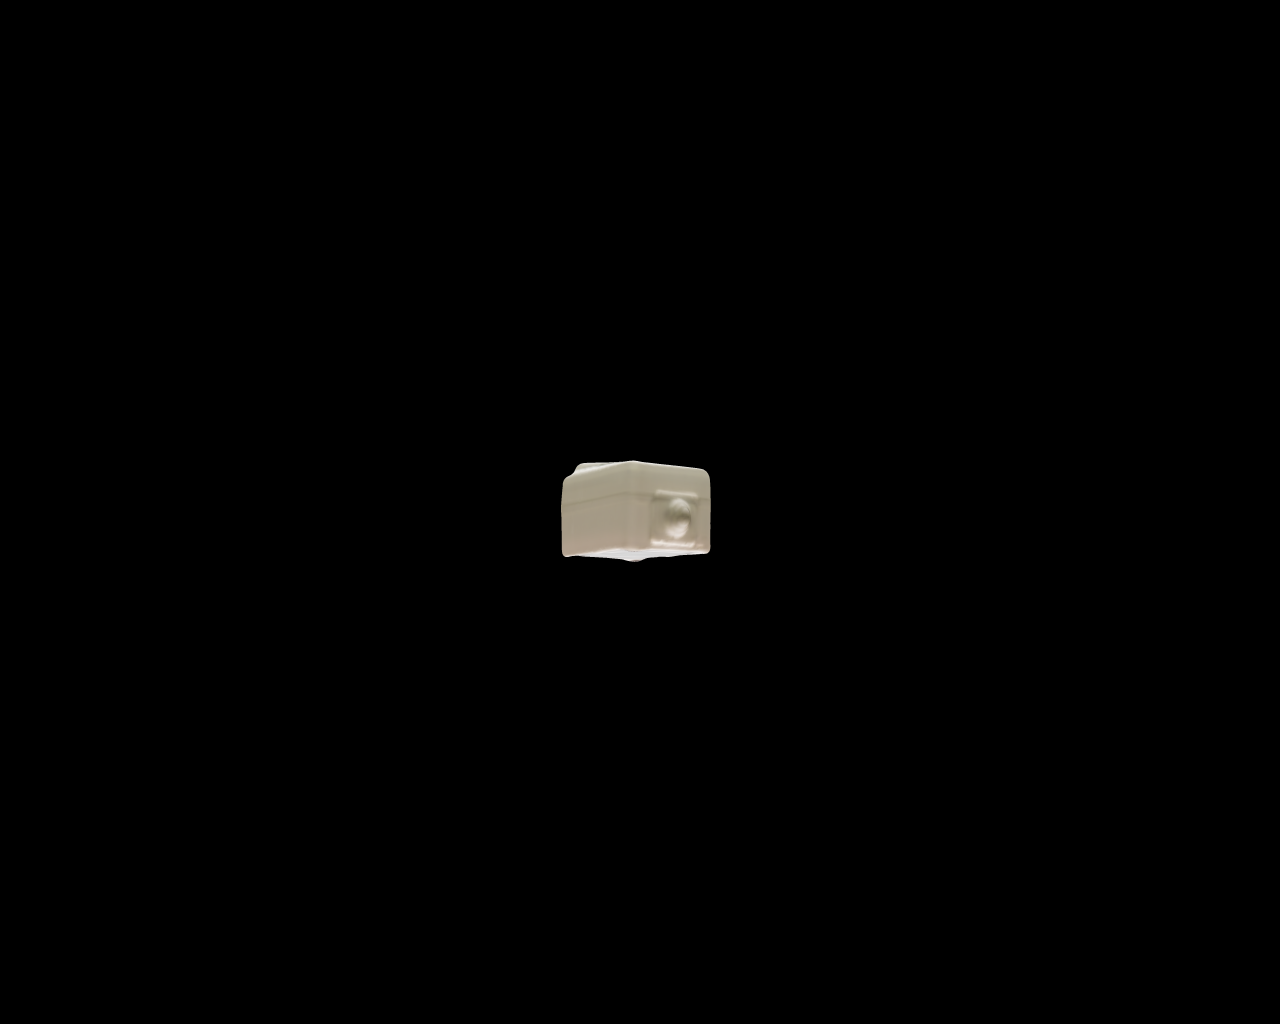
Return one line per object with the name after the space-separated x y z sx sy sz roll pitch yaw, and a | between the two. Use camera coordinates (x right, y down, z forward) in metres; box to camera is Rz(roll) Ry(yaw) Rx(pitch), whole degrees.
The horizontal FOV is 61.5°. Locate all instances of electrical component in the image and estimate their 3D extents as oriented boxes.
0.001 -0.003 0.650 0.062 0.061 0.096 5 -8 -35 | electrical component
